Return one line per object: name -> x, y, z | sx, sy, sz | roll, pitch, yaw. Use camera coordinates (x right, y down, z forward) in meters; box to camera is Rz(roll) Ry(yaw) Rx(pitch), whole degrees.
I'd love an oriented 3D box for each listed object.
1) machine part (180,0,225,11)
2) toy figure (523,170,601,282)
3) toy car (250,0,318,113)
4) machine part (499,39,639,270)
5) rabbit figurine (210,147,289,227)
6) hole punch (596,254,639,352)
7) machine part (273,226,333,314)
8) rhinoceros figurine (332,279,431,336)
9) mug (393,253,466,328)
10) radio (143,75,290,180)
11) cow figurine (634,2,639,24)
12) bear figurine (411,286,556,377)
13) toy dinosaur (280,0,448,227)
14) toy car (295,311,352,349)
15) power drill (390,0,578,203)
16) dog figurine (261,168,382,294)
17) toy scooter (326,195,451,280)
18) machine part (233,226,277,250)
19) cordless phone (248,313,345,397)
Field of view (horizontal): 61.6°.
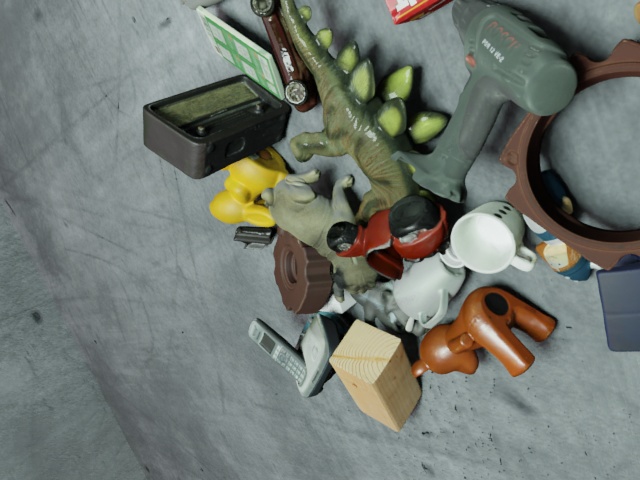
machine part -> -0.159, -0.430, 0.864 | 0.243, 0.079, 0.079 | 4, 116, 44
toy figure -> 0.298, -0.011, 0.681 | 0.064, 0.058, 0.154 | -90, -25, -83
toy car -> -0.051, -0.297, 0.832 | 0.053, 0.089, 0.202 | -17, 101, 15
machine part -> 0.311, -0.086, 0.559 | 0.201, 0.087, 0.201 | 41, 120, 19
rabbit figurine -> -0.136, -0.095, 1.015 | 0.162, 0.122, 0.173 | 37, 118, -8
hole punch -> 0.385, 0.067, 0.618 | 0.116, 0.092, 0.142 | -4, 107, 42
machine part -> -0.037, 0.050, 0.998 | 0.179, 0.056, 0.179 | 175, 90, -65
rhinoceros figurine -> 0.108, 0.098, 0.918 | 0.190, 0.073, 0.112 | 37, 134, 25
mug -> 0.172, 0.072, 0.819 | 0.081, 0.110, 0.107 | 20, 135, -14
radio -> -0.167, -0.194, 0.899 | 0.131, 0.229, 0.073 | 37, 137, 20
cow figurine -> 0.389, -0.188, 0.448 | 0.195, 0.127, 0.085 | 56, -176, 27
bear figurine -> 0.230, 0.160, 0.803 | 0.132, 0.120, 0.195 | 40, 137, 16
toy dinosaur -> 0.060, -0.164, 0.762 | 0.471, 0.105, 0.198 | 49, 137, -12
toy car -> -0.004, 0.209, 1.077 | 0.109, 0.103, 0.161 | 51, 137, 10
power drill -> 0.168, -0.158, 0.609 | 0.207, 0.086, 0.232 | -56, 32, 20
dog figurine -> 0.001, -0.005, 0.856 | 0.121, 0.172, 0.191 | 111, 149, -53
toy scooter -> 0.112, 0.007, 0.768 | 0.184, 0.075, 0.135 | -16, 136, 35
machine part -> -0.127, -0.006, 1.061 | 0.139, 0.084, 0.039 | 130, 137, -80
cordless phone -> -0.045, 0.179, 0.976 | 0.184, 0.089, 0.146 | 35, 126, 17
